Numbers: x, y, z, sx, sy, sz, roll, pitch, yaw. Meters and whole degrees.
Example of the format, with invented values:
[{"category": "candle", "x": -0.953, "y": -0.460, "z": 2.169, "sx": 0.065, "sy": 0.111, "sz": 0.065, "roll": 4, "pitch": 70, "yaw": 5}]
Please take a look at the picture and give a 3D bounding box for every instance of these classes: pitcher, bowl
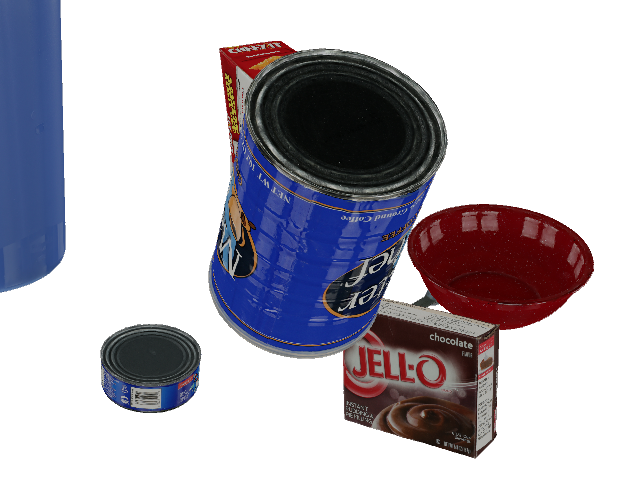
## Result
[{"category": "pitcher", "x": -0.232, "y": -0.088, "z": 0.673, "sx": 0.149, "sy": 0.243, "sz": 0.145, "roll": -4, "pitch": 26, "yaw": -11}, {"category": "bowl", "x": 0.155, "y": 0.030, "z": 0.942, "sx": 0.162, "sy": 0.055, "sz": 0.162, "roll": 1, "pitch": 33, "yaw": -1}]

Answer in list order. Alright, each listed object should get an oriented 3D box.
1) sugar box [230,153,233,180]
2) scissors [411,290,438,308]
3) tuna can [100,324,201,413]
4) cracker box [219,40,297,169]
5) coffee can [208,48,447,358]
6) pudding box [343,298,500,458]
[{"category": "sugar box", "x": -0.062, "y": -0.006, "z": 1.184, "sx": 0.048, "sy": 0.176, "sz": 0.093, "roll": -16, "pitch": 28, "yaw": -27}, {"category": "scissors", "x": 0.126, "y": 0.053, "z": 1.245, "sx": 0.201, "sy": 0.016, "sz": 0.096, "roll": -11, "pitch": 40, "yaw": -35}, {"category": "tuna can", "x": -0.147, "y": 0.110, "z": 0.922, "sx": 0.086, "sy": 0.034, "sz": 0.086, "roll": 5, "pitch": 31, "yaw": -3}, {"category": "cracker box", "x": -0.027, "y": -0.077, "z": 0.959, "sx": 0.072, "sy": 0.164, "sz": 0.214, "roll": -11, "pitch": 25, "yaw": -15}, {"category": "coffee can", "x": -0.001, "y": -0.016, "z": 0.575, "sx": 0.102, "sy": 0.103, "sz": 0.140, "roll": 0, "pitch": -38, "yaw": -15}, {"category": "pudding box", "x": 0.070, "y": 0.094, "z": 0.756, "sx": 0.114, "sy": 0.090, "sz": 0.039, "roll": 10, "pitch": 21, "yaw": 33}]
